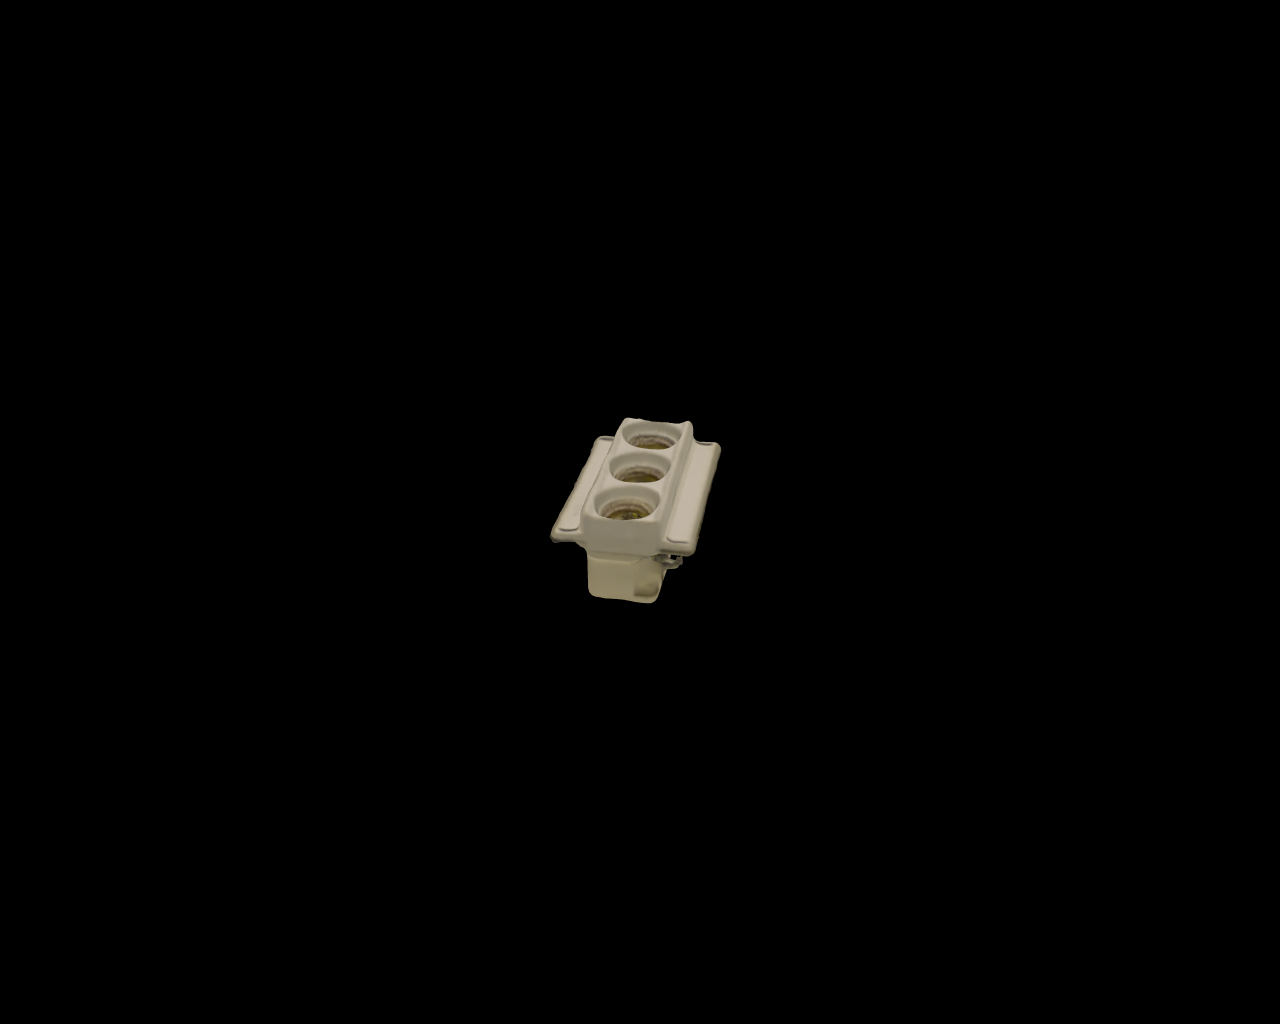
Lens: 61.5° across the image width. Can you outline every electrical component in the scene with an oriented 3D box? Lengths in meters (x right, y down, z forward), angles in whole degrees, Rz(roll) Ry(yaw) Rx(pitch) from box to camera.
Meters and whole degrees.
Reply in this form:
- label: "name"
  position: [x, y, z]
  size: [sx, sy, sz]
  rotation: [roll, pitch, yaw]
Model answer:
- label: "electrical component"
  position: [0.001, -0.003, 0.650]
  size: [0.079, 0.063, 0.121]
  rotation: [6, 33, 9]
